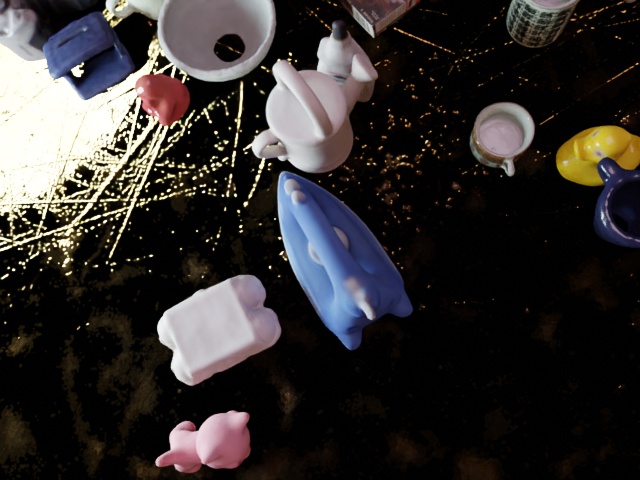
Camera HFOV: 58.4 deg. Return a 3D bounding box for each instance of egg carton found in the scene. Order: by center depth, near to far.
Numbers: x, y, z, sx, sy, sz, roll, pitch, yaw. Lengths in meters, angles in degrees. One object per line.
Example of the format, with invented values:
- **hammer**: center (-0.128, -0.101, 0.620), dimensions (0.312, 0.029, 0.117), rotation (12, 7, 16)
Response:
- **egg carton**: center (-0.130, 0.113, 0.738), dimensions (0.150, 0.069, 0.107), rotation (-28, 78, 1)

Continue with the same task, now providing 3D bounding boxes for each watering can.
- **watering can**: center (-0.010, -0.164, 0.711), dimensions (0.100, 0.194, 0.173), rotation (33, 85, 11)

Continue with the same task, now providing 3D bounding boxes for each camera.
- **camera**: center (-0.406, -0.356, 0.839), dimensions (0.136, 0.101, 0.143), rotation (-8, 79, 5)

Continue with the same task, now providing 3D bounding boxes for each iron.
- **iron**: center (0.006, 0.003, 0.706), dimensions (0.118, 0.141, 0.258), rotation (-33, 78, 0)

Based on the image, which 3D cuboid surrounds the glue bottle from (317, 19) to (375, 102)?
- **glue bottle**: center (0.029, -0.230, 0.730), dimensions (0.078, 0.173, 0.037), rotation (11, 81, 9)

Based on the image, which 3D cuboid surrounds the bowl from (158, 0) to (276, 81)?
- **bowl**: center (-0.137, -0.292, 0.810), dimensions (0.167, 0.075, 0.167), rotation (-1, 80, 6)

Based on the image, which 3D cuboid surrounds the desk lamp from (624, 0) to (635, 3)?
- **desk lamp**: center (0.401, -0.396, 0.697), dimensions (0.203, 0.213, 0.118), rotation (-32, 78, 0)

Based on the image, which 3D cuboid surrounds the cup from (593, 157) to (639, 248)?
- **cup**: center (0.364, -0.040, 0.697), dimensions (0.091, 0.095, 0.117), rotation (-31, 78, 0)

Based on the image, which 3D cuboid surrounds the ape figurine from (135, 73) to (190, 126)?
- **ape figurine**: center (-0.226, -0.203, 0.795), dimensions (0.076, 0.092, 0.078), rotation (-16, 78, 4)

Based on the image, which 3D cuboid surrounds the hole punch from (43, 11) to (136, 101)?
- **hole punch**: center (-0.342, -0.273, 0.821), dimensions (0.108, 0.091, 0.101), rotation (-33, 78, 0)

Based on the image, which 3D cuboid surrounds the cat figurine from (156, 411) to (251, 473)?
- **cat figurine**: center (-0.134, 0.247, 0.690), dimensions (0.127, 0.118, 0.067), rotation (-18, 78, 3)

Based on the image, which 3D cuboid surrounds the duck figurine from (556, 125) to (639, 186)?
- **duck figurine**: center (0.358, -0.114, 0.716), dimensions (0.104, 0.086, 0.077), rotation (-7, 79, 5)
